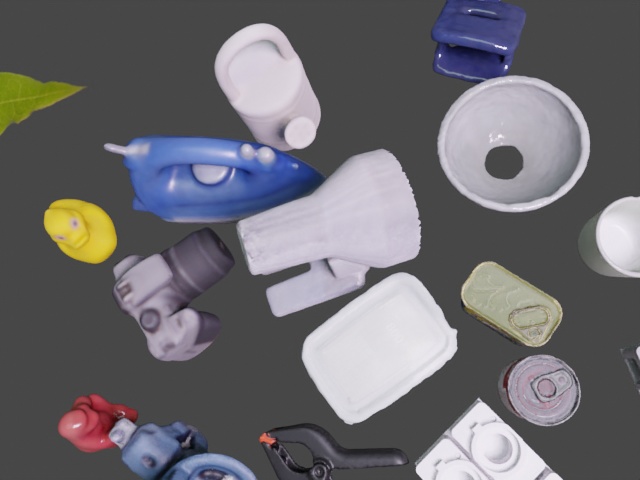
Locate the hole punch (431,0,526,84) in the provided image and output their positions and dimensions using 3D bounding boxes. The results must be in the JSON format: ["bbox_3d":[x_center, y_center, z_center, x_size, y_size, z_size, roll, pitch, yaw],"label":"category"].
[{"bbox_3d":[0.196,-0.263,0.717,0.108,0.091,0.101,16,81,14],"label":"hole punch"}]

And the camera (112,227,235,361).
[{"bbox_3d":[-0.171,0.057,0.706,0.137,0.101,0.143,-36,73,1],"label":"camera"}]

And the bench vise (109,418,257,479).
[{"bbox_3d":[-0.155,0.272,0.591,0.207,0.220,0.121,16,80,14],"label":"bench vise"}]

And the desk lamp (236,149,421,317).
[{"bbox_3d":[0.006,0.002,0.627,0.203,0.214,0.118,-22,74,5],"label":"desk lamp"}]

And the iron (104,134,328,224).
[{"bbox_3d":[-0.127,-0.093,0.712,0.258,0.141,0.119,0,77,11],"label":"iron"}]

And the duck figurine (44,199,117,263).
[{"bbox_3d":[-0.331,-0.019,0.762,0.104,0.086,0.077,43,88,17],"label":"duck figurine"}]

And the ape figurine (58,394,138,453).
[{"bbox_3d":[-0.278,0.222,0.692,0.076,0.092,0.077,-36,73,1],"label":"ape figurine"}]

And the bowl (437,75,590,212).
[{"bbox_3d":[0.225,-0.105,0.684,0.167,0.075,0.167,-2,77,10],"label":"bowl"}]

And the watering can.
[{"bbox_3d":[-0.059,-0.185,0.693,0.172,0.194,0.101,34,85,16],"label":"watering can"}]
